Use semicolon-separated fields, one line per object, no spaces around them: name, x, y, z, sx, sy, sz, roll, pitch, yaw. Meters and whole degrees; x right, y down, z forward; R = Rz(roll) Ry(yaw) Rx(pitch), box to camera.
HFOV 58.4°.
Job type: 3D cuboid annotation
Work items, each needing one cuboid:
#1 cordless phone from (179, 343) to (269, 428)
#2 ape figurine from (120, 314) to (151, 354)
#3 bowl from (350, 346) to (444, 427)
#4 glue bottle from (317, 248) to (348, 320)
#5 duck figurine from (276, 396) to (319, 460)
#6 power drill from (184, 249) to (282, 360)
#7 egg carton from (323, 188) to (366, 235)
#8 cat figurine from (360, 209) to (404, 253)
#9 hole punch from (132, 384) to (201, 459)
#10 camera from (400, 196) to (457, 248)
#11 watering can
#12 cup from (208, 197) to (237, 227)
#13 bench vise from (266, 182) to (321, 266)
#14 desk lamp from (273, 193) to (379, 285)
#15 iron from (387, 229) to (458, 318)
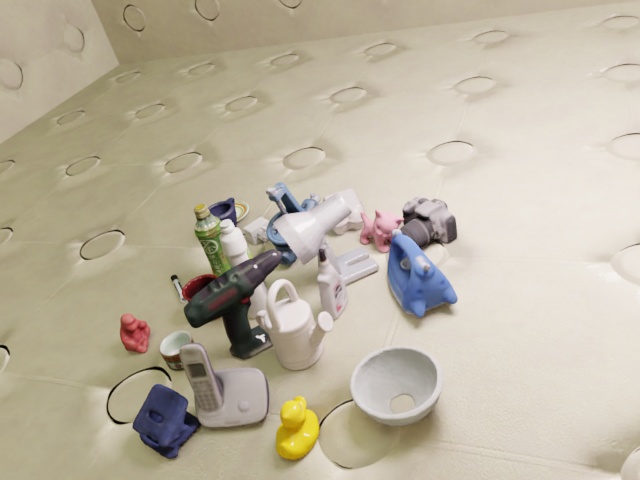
cordless phone;-0.180;0.265;1.078;0.147;0.185;0.094;-10;35;9
ape figurine;-0.437;0.211;1.336;0.075;0.092;0.078;13;44;35
bowl;0.141;0.275;1.034;0.167;0.075;0.167;-10;35;8
glue bottle;0.020;0.089;1.254;0.037;0.173;0.078;4;39;26
duck figurine;-0.048;0.330;1.023;0.077;0.086;0.105;4;39;26
power drill;-0.162;0.145;1.218;0.230;0.209;0.075;-27;36;-15
egg carton;0.066;-0.080;1.564;0.107;0.069;0.150;-17;35;-2
cat figurine;0.150;-0.037;1.427;0.067;0.118;0.127;-38;40;-28
hole punch;-0.299;0.345;1.095;0.108;0.091;0.101;13;44;35
camera;0.244;-0.041;1.411;0.137;0.101;0.142;-31;38;-21
watering can;-0.055;0.163;1.162;0.172;0.194;0.101;-8;35;11
cup;-0.269;-0.058;1.642;0.091;0.095;0.118;3;39;26
bench vise;-0.077;-0.073;1.476;0.121;0.220;0.207;-3;37;18
desk lamp;0.012;0.005;1.339;0.203;0.214;0.117;-24;35;-11
iron;0.200;0.049;1.267;0.118;0.142;0.257;-21;35;-7
